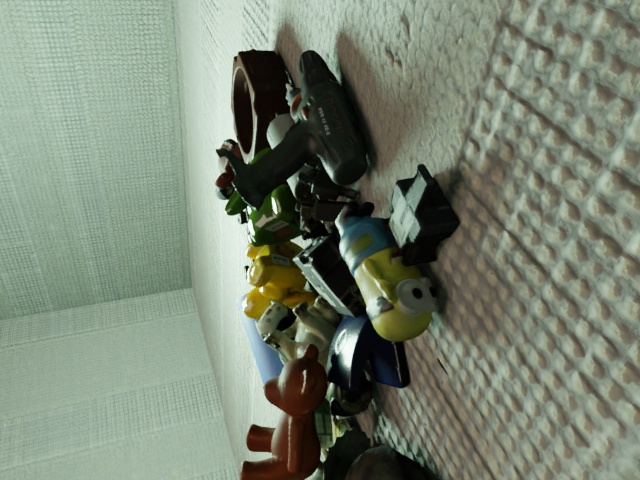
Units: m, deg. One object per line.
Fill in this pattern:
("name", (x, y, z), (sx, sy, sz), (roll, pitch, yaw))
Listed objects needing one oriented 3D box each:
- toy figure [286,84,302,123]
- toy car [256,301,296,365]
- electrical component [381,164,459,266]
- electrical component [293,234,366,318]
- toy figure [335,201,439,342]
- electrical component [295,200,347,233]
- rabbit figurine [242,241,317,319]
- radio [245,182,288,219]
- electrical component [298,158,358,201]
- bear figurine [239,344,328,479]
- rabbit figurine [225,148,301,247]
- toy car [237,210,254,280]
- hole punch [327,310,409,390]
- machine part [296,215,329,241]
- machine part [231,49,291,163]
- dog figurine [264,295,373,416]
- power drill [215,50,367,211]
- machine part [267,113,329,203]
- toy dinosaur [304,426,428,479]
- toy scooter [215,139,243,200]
("toy figure", (-0.019, -0.202, 0.879), (0.064, 0.058, 0.155), (111, 151, -44))
("toy car", (-0.056, 0.195, 1.035), (0.056, 0.073, 0.201), (19, 151, 39))
("electrical component", (0.112, -0.034, 0.587), (0.119, 0.048, 0.075), (104, 150, -47))
("electrical component", (0.020, 0.051, 0.791), (0.115, 0.058, 0.134), (52, 169, -7))
("toy figure", (0.077, 0.037, 0.657), (0.180, 0.082, 0.089), (60, 154, 31))
("electrical component", (0.015, -0.034, 0.796), (0.078, 0.102, 0.045), (-116, 29, -81))
("rabbit figurine", (-0.089, 0.084, 1.052), (0.173, 0.162, 0.122), (-62, 37, 26))
("radio", (-0.103, -0.066, 1.152), (0.229, 0.073, 0.131), (161, 100, -71))
("electrical component", (0.016, -0.092, 0.812), (0.021, 0.094, 0.063), (102, -170, -53))
("bear figurine", (-0.053, 0.256, 0.786), (0.120, 0.132, 0.195), (-90, -2, -67))
("rabbit figurine", (-0.090, -0.080, 0.985), (0.159, 0.121, 0.170), (-31, 60, 34))
("toy car", (-0.144, 0.005, 1.280), (0.053, 0.089, 0.202), (-168, 72, -71))
("hole punch", (0.059, 0.155, 0.767), (0.142, 0.092, 0.115), (149, 115, -73))
("machine part", (-0.002, -0.003, 0.890), (0.138, 0.039, 0.084), (59, -162, -61))
("machine part", (-0.118, -0.264, 1.093), (0.201, 0.087, 0.201), (107, 148, -48))
("dog figurine", (0.022, 0.199, 0.908), (0.191, 0.172, 0.121), (48, 117, 13))
("power drill", (-0.045, -0.151, 0.788), (0.232, 0.207, 0.086), (62, -177, 27))
("machine part", (-0.033, -0.139, 0.915), (0.079, 0.079, 0.243), (100, 154, -42))
("toy dinosaur", (0.086, 0.353, 0.744), (0.404, 0.131, 0.192), (131, 128, -58))
("toy scooter", (-0.185, -0.183, 1.230), (0.184, 0.075, 0.135), (-53, -27, -51))
